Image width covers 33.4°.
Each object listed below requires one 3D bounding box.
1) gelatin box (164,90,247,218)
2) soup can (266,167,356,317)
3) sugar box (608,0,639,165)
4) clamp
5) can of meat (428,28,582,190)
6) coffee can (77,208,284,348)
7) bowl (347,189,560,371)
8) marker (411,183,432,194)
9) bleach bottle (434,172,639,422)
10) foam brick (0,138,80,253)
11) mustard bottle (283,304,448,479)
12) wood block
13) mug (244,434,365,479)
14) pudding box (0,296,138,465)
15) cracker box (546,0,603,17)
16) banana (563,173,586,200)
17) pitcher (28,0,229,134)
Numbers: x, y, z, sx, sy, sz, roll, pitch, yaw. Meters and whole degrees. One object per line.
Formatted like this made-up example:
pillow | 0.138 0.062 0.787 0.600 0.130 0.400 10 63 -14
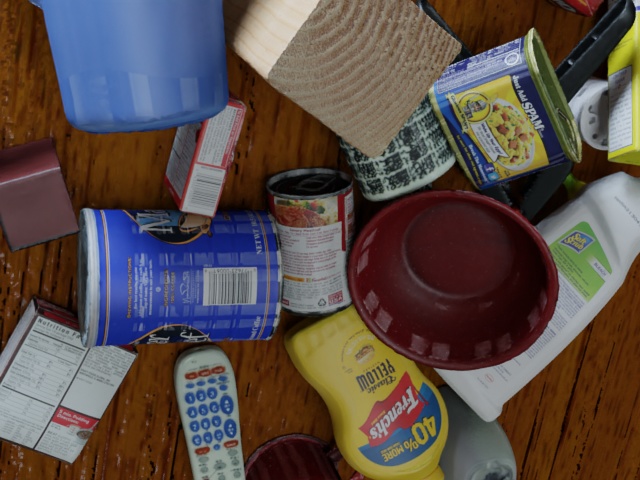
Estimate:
gelatin box | -0.086 -0.070 0.789 0.030 0.073 0.089 12 105 -22
soup can | -0.006 0.001 0.844 0.068 0.068 0.102 -9 113 -14
sugar box | 0.277 -0.146 0.846 0.093 0.048 0.176 5 82 -19
clamp | 0.167 -0.101 0.846 0.165 0.036 0.210 -3 125 16
can of meat | 0.139 -0.094 0.800 0.084 0.057 0.102 -19 116 24
coffee can | -0.108 0.027 0.803 0.140 0.103 0.103 -1 110 -17
bowl | 0.105 0.022 0.832 0.162 0.055 0.162 6 121 11
marker | 0.084 -0.058 0.876 0.020 0.020 0.121 -5 112 -15
bleach bottle | 0.203 0.036 0.896 0.251 0.068 0.102 -42 97 12
foam brick | -0.206 -0.033 0.764 0.051 0.078 0.053 -18 116 -11
mustard bottle | 0.053 0.141 0.888 0.096 0.058 0.191 -29 96 -18
wood block | -0.001 -0.139 0.714 0.090 0.206 0.090 34 97 -25
mug | -0.007 0.221 0.921 0.117 0.081 0.093 -37 116 -1
pudding box | -0.209 0.112 0.841 0.090 0.039 0.113 27 98 -24
cracker box | 0.190 -0.299 0.786 0.164 0.072 0.214 27 101 -24
banana | 0.214 0.032 0.945 0.069 0.037 0.198 13 105 4
pitcher | -0.135 -0.195 0.682 0.144 0.149 0.243 -12 105 -22
